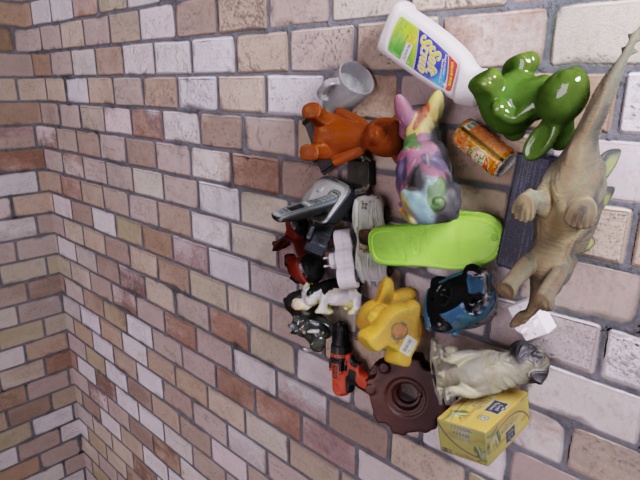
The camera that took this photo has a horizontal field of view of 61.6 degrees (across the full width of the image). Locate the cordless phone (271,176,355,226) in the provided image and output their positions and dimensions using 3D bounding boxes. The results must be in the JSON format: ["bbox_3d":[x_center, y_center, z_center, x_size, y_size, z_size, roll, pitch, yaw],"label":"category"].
[{"bbox_3d":[-0.030,-0.073,1.165,0.147,0.184,0.088,34,134,57],"label":"cordless phone"}]

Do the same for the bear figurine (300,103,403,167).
[{"bbox_3d":[0.074,-0.203,1.058,0.196,0.132,0.120,8,95,27],"label":"bear figurine"}]

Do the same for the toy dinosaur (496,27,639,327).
[{"bbox_3d":[0.363,-0.058,0.783,0.105,0.198,0.470,28,128,28],"label":"toy dinosaur"}]

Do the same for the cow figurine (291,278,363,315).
[{"bbox_3d":[0.017,0.123,1.232,0.167,0.068,0.098,1,86,10],"label":"cow figurine"}]

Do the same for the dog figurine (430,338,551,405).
[{"bbox_3d":[0.309,0.238,0.996,0.172,0.191,0.121,-108,12,-89],"label":"dog figurine"}]

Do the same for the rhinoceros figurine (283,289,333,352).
[{"bbox_3d":[-0.027,0.188,1.286,0.190,0.112,0.073,54,135,48],"label":"rhinoceros figurine"}]

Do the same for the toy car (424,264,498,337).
[{"bbox_3d":[0.273,0.115,0.996,0.161,0.103,0.109,-38,37,46],"label":"toy car"}]

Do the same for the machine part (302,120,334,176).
[{"bbox_3d":[0.001,-0.220,1.215,0.084,0.039,0.139,-29,82,51],"label":"machine part"}]

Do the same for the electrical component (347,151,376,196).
[{"bbox_3d":[0.087,-0.146,1.145,0.078,0.045,0.102,19,114,38],"label":"electrical component"}]

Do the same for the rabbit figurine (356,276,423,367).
[{"bbox_3d":[0.130,0.159,1.113,0.162,0.122,0.173,-69,19,-6],"label":"rabbit figurine"}]

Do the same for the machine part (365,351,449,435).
[{"bbox_3d":[0.184,0.321,1.127,0.180,0.056,0.179,2,97,16],"label":"machine part"}]

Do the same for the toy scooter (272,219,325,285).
[{"bbox_3d":[-0.063,0.034,1.324,0.135,0.075,0.184,-23,82,46],"label":"toy scooter"}]

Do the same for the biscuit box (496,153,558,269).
[{"bbox_3d":[0.351,-0.045,0.904,0.063,0.059,0.202,22,115,38],"label":"biscuit box"}]

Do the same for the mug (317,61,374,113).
[{"bbox_3d":[0.042,-0.302,1.109,0.107,0.109,0.081,-41,71,56],"label":"mug"}]

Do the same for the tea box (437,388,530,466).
[{"bbox_3d":[0.301,0.328,0.979,0.098,0.169,0.068,1,102,43],"label":"tea box"}]

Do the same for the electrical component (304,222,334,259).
[{"bbox_3d":[-0.002,-0.004,1.209,0.048,0.119,0.075,21,80,3],"label":"electrical component"}]

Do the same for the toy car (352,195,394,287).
[{"bbox_3d":[0.111,0.004,1.145,0.074,0.056,0.201,2,103,30],"label":"toy car"}]

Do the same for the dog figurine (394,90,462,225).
[{"bbox_3d":[0.185,-0.151,0.959,0.109,0.191,0.219,-6,108,6],"label":"dog figurine"}]

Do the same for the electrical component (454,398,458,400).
[{"bbox_3d":[0.286,0.287,1.078,0.063,0.021,0.093,24,117,54],"label":"electrical component"}]

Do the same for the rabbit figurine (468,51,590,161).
[{"bbox_3d":[0.326,-0.202,0.813,0.170,0.121,0.159,22,128,65],"label":"rabbit figurine"}]
